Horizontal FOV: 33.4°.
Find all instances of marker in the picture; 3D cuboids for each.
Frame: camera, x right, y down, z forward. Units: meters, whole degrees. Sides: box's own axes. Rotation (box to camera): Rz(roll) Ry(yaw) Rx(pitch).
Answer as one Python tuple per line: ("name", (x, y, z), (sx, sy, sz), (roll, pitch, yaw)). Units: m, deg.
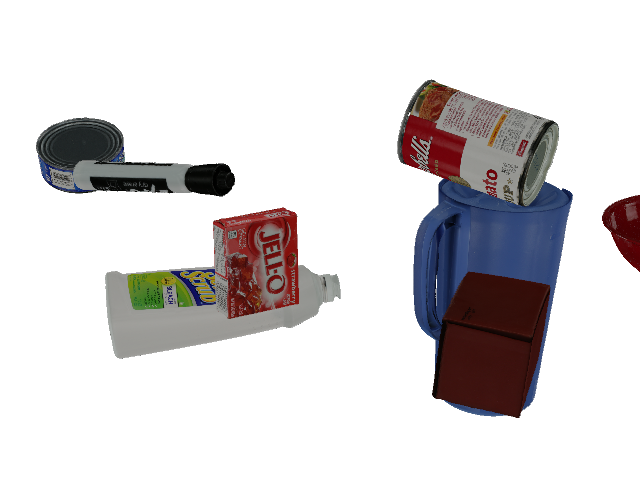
("marker", (-0.100, -0.038, 0.637), (0.121, 0.020, 0.020), (4, 3, 35))

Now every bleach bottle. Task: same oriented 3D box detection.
("bleach bottle", (-0.105, 0.064, 1.169), (0.250, 0.068, 0.102), (-9, 36, -8))

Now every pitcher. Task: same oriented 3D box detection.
("pitcher", (0.172, 0.057, 1.103), (0.149, 0.243, 0.145), (5, 21, 8))

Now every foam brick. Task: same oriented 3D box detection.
("foam brick", (0.101, 0.058, 0.626), (0.053, 0.051, 0.078), (11, 23, 17))

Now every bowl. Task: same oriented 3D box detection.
("bowl", (0.373, 0.002, 1.102), (0.162, 0.055, 0.162), (-3, 23, 1))

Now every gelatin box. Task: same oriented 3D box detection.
("gelatin box", (-0.057, 0.020, 0.957), (0.073, 0.089, 0.030), (-11, 21, -29))

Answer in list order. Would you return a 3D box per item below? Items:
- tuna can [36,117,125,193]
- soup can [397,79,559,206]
("tuna can", (-0.239, -0.085, 1.070), (0.086, 0.034, 0.086), (1, 41, -1))
("soup can", (0.118, -0.073, 0.799), (0.102, 0.068, 0.068), (22, 9, 23))
